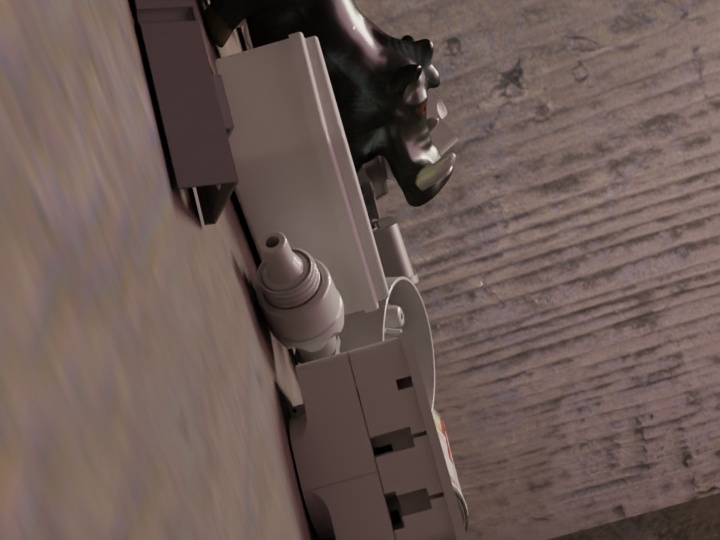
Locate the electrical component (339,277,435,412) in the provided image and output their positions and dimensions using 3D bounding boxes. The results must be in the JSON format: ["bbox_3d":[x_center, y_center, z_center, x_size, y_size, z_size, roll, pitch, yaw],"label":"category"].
[{"bbox_3d":[0.011,0.053,0.650,0.099,0.064,0.099,3,90,-82],"label":"electrical component"}]

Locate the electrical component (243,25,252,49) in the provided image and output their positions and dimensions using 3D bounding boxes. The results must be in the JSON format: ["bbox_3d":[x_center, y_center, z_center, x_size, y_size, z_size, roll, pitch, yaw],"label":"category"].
[{"bbox_3d":[-0.064,-0.186,0.834,0.073,0.052,0.138,-112,-174,-76],"label":"electrical component"}]

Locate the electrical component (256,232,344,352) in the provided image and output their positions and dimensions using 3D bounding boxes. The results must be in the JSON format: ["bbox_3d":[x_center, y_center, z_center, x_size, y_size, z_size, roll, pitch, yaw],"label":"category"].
[{"bbox_3d":[-0.029,0.007,0.467,0.061,0.035,0.035,69,5,-49],"label":"electrical component"}]

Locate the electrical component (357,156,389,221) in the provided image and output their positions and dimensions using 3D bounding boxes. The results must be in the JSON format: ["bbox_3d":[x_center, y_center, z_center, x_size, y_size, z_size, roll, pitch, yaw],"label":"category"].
[{"bbox_3d":[-0.022,-0.070,0.863,0.063,0.079,0.121,59,-2,11],"label":"electrical component"}]

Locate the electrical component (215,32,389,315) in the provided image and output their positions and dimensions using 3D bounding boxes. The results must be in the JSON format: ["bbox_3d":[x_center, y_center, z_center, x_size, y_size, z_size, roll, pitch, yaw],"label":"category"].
[{"bbox_3d":[-0.030,-0.046,0.543,0.108,0.056,0.108,-104,178,-52],"label":"electrical component"}]

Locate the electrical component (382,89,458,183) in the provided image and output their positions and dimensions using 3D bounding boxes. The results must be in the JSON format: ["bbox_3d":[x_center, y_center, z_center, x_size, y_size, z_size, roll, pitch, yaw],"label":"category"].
[{"bbox_3d":[0.016,-0.127,0.889,0.089,0.062,0.150,48,-4,-14],"label":"electrical component"}]

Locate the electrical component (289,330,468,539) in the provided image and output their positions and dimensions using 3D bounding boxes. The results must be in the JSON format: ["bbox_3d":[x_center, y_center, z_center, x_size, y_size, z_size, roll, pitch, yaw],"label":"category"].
[{"bbox_3d":[0.021,0.135,0.474,0.105,0.060,0.186,71,4,-68],"label":"electrical component"}]

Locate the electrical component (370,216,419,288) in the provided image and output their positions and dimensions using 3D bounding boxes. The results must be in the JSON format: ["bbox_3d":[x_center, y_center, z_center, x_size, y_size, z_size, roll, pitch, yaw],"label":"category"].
[{"bbox_3d":[0.000,0.000,0.817,0.113,0.078,0.057,-93,165,-84],"label":"electrical component"}]

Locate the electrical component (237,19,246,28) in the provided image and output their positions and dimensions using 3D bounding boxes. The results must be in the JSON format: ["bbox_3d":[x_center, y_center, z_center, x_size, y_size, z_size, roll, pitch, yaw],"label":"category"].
[{"bbox_3d":[-0.070,-0.217,0.753,0.061,0.062,0.096,-103,177,-59],"label":"electrical component"}]
